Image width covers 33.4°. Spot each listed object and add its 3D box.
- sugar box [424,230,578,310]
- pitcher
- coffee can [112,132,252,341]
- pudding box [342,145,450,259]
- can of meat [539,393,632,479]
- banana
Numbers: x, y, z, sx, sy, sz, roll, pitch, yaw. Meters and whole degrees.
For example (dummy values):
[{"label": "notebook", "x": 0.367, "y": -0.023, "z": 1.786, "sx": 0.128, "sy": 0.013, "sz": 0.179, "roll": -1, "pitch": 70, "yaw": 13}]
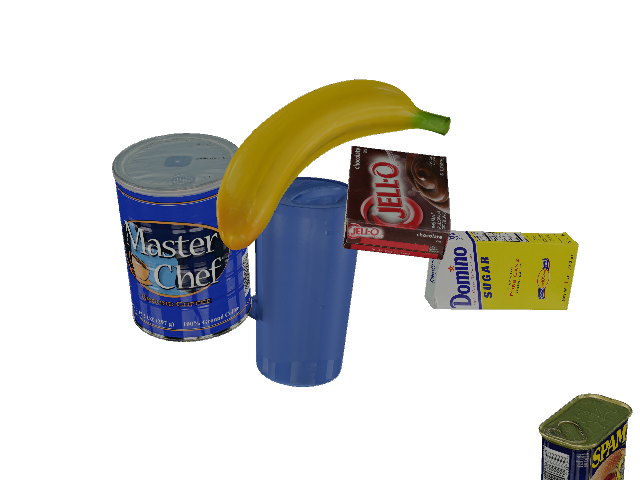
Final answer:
[{"label": "sugar box", "x": 0.222, "y": 0.038, "z": 1.315, "sx": 0.176, "sy": 0.093, "sz": 0.048, "roll": -1, "pitch": 21, "yaw": -12}, {"label": "pitcher", "x": -0.030, "y": 0.050, "z": 1.298, "sx": 0.149, "sy": 0.243, "sz": 0.144, "roll": 13, "pitch": 20, "yaw": 25}, {"label": "coffee can", "x": -0.110, "y": -0.003, "z": 0.873, "sx": 0.103, "sy": 0.140, "sz": 0.103, "roll": -1, "pitch": 30, "yaw": 1}, {"label": "pudding box", "x": 0.067, "y": -0.035, "z": 0.954, "sx": 0.090, "sy": 0.039, "sz": 0.113, "roll": 7, "pitch": 39, "yaw": -2}, {"label": "can of meat", "x": 0.248, "y": 0.204, "z": 1.004, "sx": 0.058, "sy": 0.084, "sz": 0.101, "roll": 14, "pitch": 25, "yaw": 38}, {"label": "banana", "x": -0.004, "y": -0.057, "z": 0.644, "sx": 0.070, "sy": 0.037, "sz": 0.197, "roll": 31, "pitch": 46, "yaw": 31}]
